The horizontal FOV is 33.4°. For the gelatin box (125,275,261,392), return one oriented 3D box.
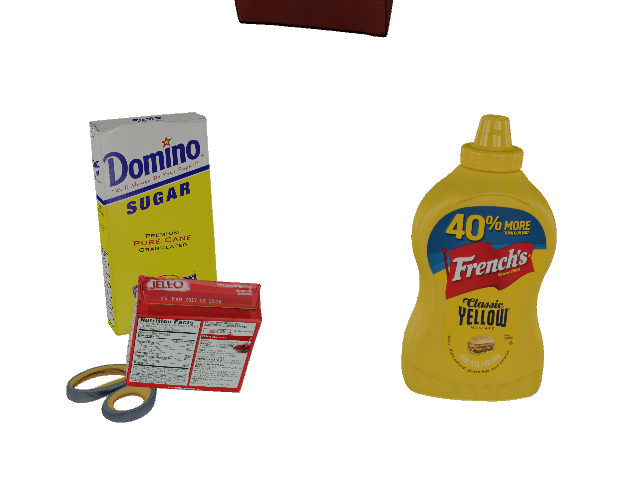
[{"bbox_3d":[-0.078,0.058,0.648,0.073,0.030,0.089,4,-38,-12],"label":"gelatin box"}]

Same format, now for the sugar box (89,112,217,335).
[{"bbox_3d":[-0.138,-0.015,0.895,0.093,0.176,0.048,-8,17,-20],"label":"sugar box"}]

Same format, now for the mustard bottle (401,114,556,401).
[{"bbox_3d":[0.109,0.011,0.722,0.096,0.192,0.058,3,15,-1],"label":"mustard bottle"}]

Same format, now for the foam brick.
[{"bbox_3d":[-0.001,-0.139,0.526,0.078,0.053,0.051,7,-26,9],"label":"foam brick"}]

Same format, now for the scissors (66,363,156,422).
[{"bbox_3d":[-0.152,0.136,1.072,0.201,0.016,0.096,-12,31,-29],"label":"scissors"}]
